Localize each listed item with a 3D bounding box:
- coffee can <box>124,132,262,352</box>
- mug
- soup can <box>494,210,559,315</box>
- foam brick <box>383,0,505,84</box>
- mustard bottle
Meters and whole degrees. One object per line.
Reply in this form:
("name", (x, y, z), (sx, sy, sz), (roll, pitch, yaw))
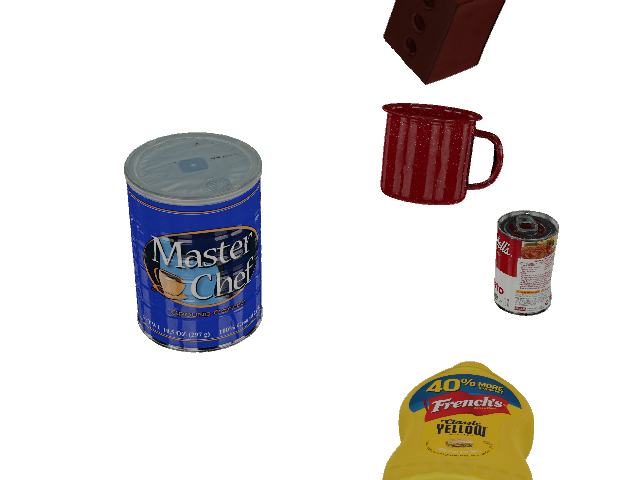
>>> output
("coffee can", (-0.096, 0.001, 0.831), (0.103, 0.140, 0.103), (1, 33, -1))
("mug", (0.111, -0.079, 0.992), (0.117, 0.081, 0.093), (9, 15, 14))
("soup can", (0.234, 0.026, 1.216), (0.068, 0.102, 0.068), (-2, 30, 1))
("foam brick", (0.085, -0.155, 0.724), (0.051, 0.053, 0.078), (-26, -25, -28))
("mustard bottle", (0.102, 0.137, 0.753), (0.096, 0.058, 0.191), (0, 21, 12))
